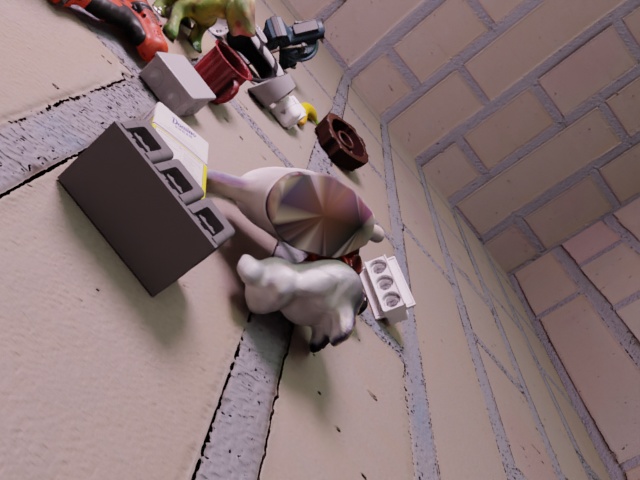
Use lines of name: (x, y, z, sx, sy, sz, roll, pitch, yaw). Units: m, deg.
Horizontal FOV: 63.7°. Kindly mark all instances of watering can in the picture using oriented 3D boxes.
watering can: (0.002, -0.037, 0.741, 0.346, 0.104, 0.226, 16, 3, -28)

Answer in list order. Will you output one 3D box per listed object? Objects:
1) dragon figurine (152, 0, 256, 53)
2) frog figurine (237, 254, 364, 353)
dragon figurine: (-0.222, -0.525, 1.027, 0.121, 0.240, 0.418, 19, 41, -52)
frog figurine: (-0.028, 0.058, 0.653, 0.159, 0.124, 0.137, 41, -12, -10)
